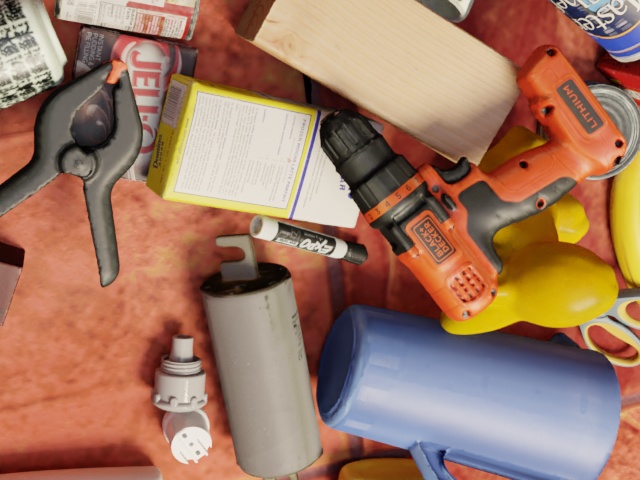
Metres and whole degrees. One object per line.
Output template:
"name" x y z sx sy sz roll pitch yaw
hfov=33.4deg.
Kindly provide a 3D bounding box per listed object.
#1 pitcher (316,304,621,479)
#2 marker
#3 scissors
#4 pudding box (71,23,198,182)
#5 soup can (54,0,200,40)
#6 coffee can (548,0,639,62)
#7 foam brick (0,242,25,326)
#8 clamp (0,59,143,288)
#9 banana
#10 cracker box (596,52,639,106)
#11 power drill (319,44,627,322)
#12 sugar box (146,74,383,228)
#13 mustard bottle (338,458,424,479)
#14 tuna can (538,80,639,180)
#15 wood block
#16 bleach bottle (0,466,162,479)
"pitcher" 0.124 0.143 0.919 0.242 0.149 0.145 15 104 -15
"marker" -0.006 0.001 0.889 0.120 0.020 0.020 16 102 -39
"scissors" 0.240 0.046 0.969 0.201 0.016 0.096 41 121 -21
"pudding box" -0.150 -0.104 0.831 0.090 0.039 0.113 8 104 -18
"soup can" -0.143 -0.190 0.793 0.102 0.068 0.068 6 104 -16
"coffee can" 0.226 -0.225 0.858 0.140 0.103 0.103 34 95 -20
"foam brick" -0.276 0.027 0.831 0.078 0.051 0.053 18 101 -18
"clamp" -0.191 -0.056 0.791 0.120 0.039 0.171 12 96 -24
"banana" 0.304 0.010 0.983 0.069 0.037 0.197 -39 113 -19
"cracker box" 0.347 -0.197 0.864 0.072 0.164 0.214 34 95 -23
"power drill" 0.116 -0.061 0.793 0.187 0.057 0.184 -38 93 -3
"sugar box" -0.042 -0.068 0.846 0.175 0.048 0.093 8 104 -34
"mustard bottle" 0.057 0.300 0.989 0.096 0.058 0.192 2 105 -16
"tuna can" 0.236 -0.095 0.929 0.086 0.034 0.086 -1 101 -7
"wood block" 0.048 -0.148 0.843 0.206 0.090 0.091 27 97 -19
"bleach bottle" -0.257 0.246 0.888 0.250 0.068 0.102 -2 90 -12
